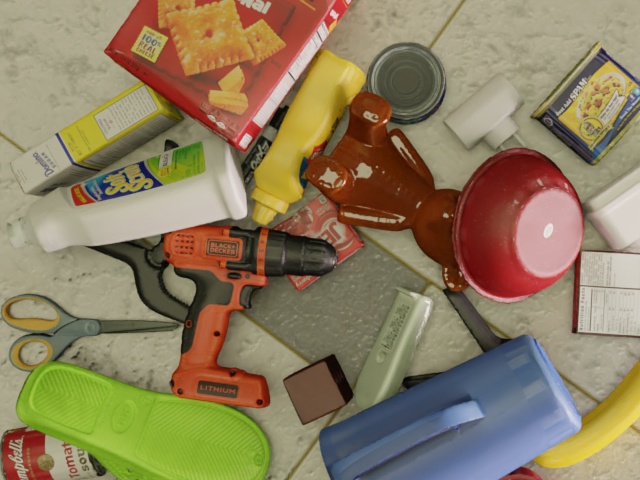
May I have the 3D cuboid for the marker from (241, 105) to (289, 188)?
[{"bbox_3d":[-0.067,-0.095,1.169,0.020,0.020,0.121,34,93,6],"label":"marker"}]

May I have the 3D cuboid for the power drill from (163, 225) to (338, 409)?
[{"bbox_3d":[-0.080,0.078,1.120,0.184,0.057,0.187,6,87,6],"label":"power drill"}]

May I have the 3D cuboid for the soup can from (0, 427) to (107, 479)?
[{"bbox_3d":[-0.289,0.233,1.166,0.102,0.068,0.068,-10,88,6],"label":"soup can"}]

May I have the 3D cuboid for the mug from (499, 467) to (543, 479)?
[{"bbox_3d":[0.214,0.283,1.100,0.117,0.081,0.093,16,91,7],"label":"mug"}]

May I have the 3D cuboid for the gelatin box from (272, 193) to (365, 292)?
[{"bbox_3d":[-0.007,0.001,1.155,0.089,0.030,0.073,-35,86,6],"label":"gelatin box"}]

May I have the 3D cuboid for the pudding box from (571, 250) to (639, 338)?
[{"bbox_3d":[0.321,0.057,1.112,0.113,0.039,0.090,3,89,8],"label":"pudding box"}]

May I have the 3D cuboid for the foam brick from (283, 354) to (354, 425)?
[{"bbox_3d":[-0.001,0.157,1.129,0.051,0.078,0.053,-26,87,7],"label":"foam brick"}]

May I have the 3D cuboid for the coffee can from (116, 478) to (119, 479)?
[{"bbox_3d":[-0.178,0.329,1.134,0.140,0.102,0.103,31,93,6],"label":"coffee can"}]

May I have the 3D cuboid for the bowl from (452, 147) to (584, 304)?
[{"bbox_3d":[0.213,-0.011,1.074,0.161,0.055,0.162,-5,100,-29],"label":"bowl"}]

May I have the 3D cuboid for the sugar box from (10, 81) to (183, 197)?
[{"bbox_3d":[-0.239,-0.108,1.152,0.176,0.093,0.048,-28,86,5],"label":"sugar box"}]

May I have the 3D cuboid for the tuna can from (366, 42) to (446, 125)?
[{"bbox_3d":[0.093,-0.168,1.143,0.086,0.033,0.086,0,89,7],"label":"tuna can"}]

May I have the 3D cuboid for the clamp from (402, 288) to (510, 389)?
[{"bbox_3d":[0.175,0.141,1.129,0.171,0.039,0.120,33,105,5],"label":"clamp"}]

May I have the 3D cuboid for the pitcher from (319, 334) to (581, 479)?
[{"bbox_3d":[0.127,0.193,1.053,0.243,0.149,0.145,-31,111,10],"label":"pitcher"}]

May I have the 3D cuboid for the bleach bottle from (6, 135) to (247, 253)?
[{"bbox_3d":[-0.205,-0.035,1.110,0.251,0.102,0.068,-17,126,4],"label":"bleach bottle"}]

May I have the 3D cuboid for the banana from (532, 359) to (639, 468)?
[{"bbox_3d":[0.292,0.181,1.104,0.198,0.069,0.037,-36,42,4],"label":"banana"}]

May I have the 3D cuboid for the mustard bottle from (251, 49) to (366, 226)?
[{"bbox_3d":[-0.020,-0.103,1.124,0.058,0.096,0.191,29,93,5],"label":"mustard bottle"}]

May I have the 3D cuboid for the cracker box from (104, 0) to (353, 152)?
[{"bbox_3d":[-0.083,-0.221,1.053,0.164,0.072,0.214,36,93,6],"label":"cracker box"}]

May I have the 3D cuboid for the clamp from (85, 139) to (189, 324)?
[{"bbox_3d":[-0.184,0.017,1.171,0.164,0.036,0.210,-28,87,3],"label":"clamp"}]

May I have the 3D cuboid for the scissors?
[{"bbox_3d":[-0.264,0.115,1.191,0.202,0.016,0.096,14,93,7],"label":"scissors"}]

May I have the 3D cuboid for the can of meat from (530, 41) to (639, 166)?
[{"bbox_3d":[0.285,-0.140,1.109,0.084,0.057,0.102,41,95,3],"label":"can of meat"}]
